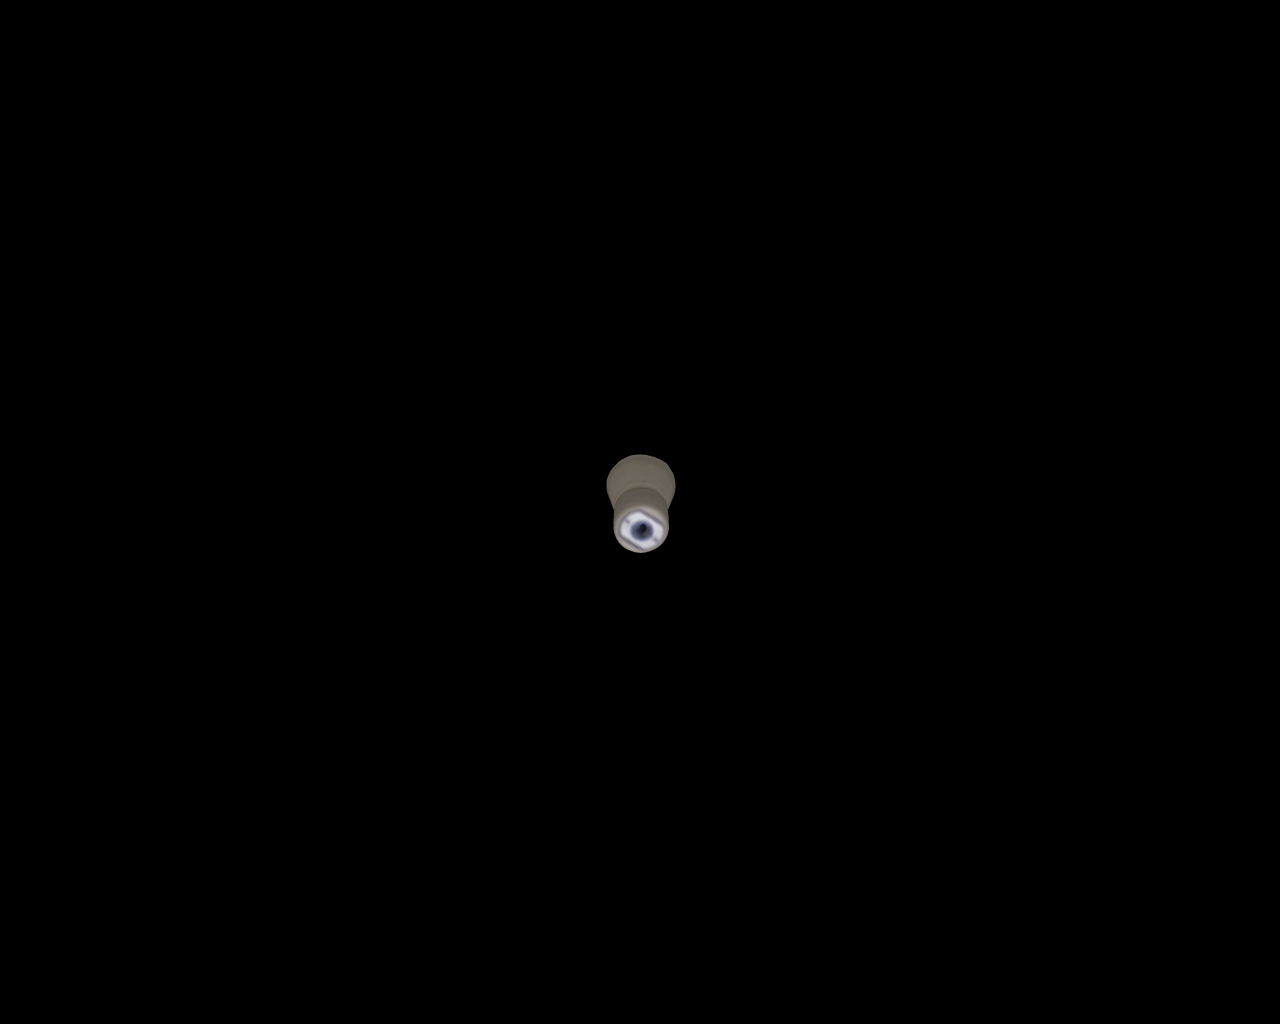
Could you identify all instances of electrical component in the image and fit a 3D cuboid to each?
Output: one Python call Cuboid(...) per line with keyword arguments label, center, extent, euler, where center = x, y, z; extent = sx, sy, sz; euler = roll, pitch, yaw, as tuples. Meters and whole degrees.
Cuboid(label="electrical component", center=(0.001, -0.003, 0.650), extent=(0.044, 0.044, 0.065), euler=(0, 27, 0))
